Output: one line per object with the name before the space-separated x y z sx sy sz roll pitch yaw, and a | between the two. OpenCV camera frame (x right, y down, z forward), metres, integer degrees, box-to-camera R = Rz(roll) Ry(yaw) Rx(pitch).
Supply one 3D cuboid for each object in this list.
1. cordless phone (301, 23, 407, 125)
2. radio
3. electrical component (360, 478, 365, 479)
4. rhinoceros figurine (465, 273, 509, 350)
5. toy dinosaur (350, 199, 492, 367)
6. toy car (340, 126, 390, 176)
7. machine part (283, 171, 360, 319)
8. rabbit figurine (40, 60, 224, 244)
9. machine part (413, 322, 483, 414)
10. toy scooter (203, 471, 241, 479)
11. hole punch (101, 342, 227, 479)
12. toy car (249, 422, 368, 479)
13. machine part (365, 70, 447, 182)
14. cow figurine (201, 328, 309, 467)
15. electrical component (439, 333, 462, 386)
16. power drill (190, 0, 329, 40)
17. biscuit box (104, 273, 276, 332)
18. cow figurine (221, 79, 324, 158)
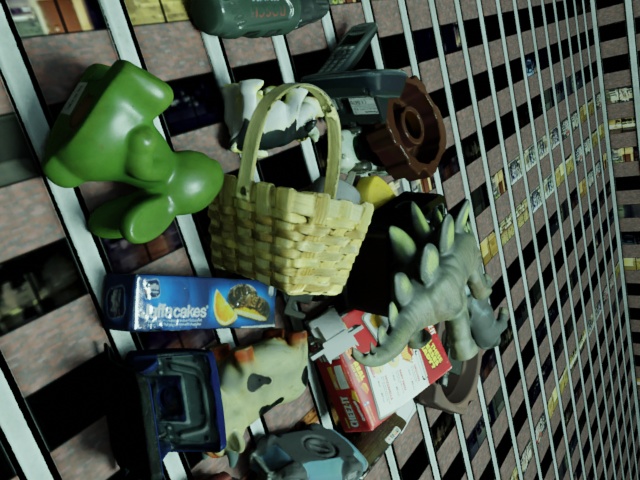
cordless phone | 0.070 -0.265 0.805 0.088 0.147 0.184 54 54 -42
radio | 0.124 0.012 0.830 0.229 0.073 0.131 -32 123 -52
electrical component | 0.057 0.428 0.797 0.058 0.115 0.134 54 53 -37
rhinoceros figurine | 0.260 0.114 0.955 0.190 0.073 0.112 51 58 -23
toy dinosaur | 0.150 0.059 0.729 0.471 0.105 0.198 -48 127 -53
toy car | 0.089 -0.146 0.898 0.201 0.056 0.073 -7 87 -51
machine part | -0.002 -0.002 0.770 0.079 0.079 0.243 41 60 -41
rabbit figurine | -0.170 -0.072 0.538 0.170 0.121 0.159 34 71 -41
machine part | 0.232 0.220 1.032 0.201 0.087 0.201 33 65 -46
toy scooter | -0.146 0.356 0.592 0.135 0.075 0.183 17 81 -50
hole punch | -0.161 0.168 0.545 0.092 0.116 0.142 -14 98 -42
toy car | -0.021 0.319 0.722 0.161 0.109 0.102 5 103 -41
machine part | 0.138 -0.183 0.877 0.179 0.056 0.179 15 69 -45
cow figurine | -0.092 0.187 0.658 0.195 0.086 0.127 -10 91 -50
electrical component | 0.231 0.212 0.948 0.063 0.021 0.094 31 66 -45
power drill | -0.088 -0.364 0.687 0.232 0.086 0.207 -40 126 -40
biscuit box | -0.140 0.071 0.615 0.202 0.063 0.059 8 83 -50
cow figurine | -0.052 -0.158 0.721 0.167 0.068 0.098 -6 99 -46
